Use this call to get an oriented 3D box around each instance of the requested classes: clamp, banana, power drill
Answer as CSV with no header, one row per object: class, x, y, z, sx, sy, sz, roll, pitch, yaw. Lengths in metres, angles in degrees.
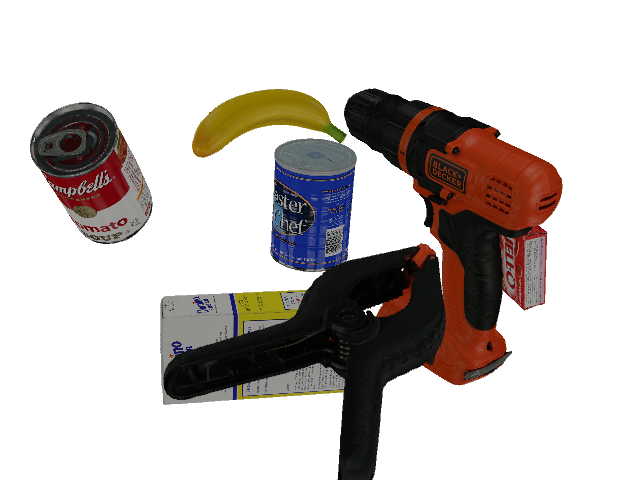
clamp,0.018,0.060,0.552,0.171,0.039,0.120,-33,56,-32
banana,-0.060,-0.125,1.104,0.197,0.037,0.070,-12,52,-39
power drill,0.081,-0.004,0.768,0.057,0.188,0.185,-22,39,-34

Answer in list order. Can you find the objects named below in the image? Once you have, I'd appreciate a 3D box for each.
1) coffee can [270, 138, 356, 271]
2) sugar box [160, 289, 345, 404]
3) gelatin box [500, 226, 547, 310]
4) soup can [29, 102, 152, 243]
coffee can,-0.010,-0.046,1.355,0.103,0.140,0.103,3,28,-2
sugar box,-0.054,0.093,0.949,0.176,0.093,0.048,0,26,-8
gelatin box,0.207,0.017,1.123,0.030,0.089,0.073,-15,30,-16
soup can,-0.177,-0.051,0.838,0.068,0.068,0.102,0,-30,9
